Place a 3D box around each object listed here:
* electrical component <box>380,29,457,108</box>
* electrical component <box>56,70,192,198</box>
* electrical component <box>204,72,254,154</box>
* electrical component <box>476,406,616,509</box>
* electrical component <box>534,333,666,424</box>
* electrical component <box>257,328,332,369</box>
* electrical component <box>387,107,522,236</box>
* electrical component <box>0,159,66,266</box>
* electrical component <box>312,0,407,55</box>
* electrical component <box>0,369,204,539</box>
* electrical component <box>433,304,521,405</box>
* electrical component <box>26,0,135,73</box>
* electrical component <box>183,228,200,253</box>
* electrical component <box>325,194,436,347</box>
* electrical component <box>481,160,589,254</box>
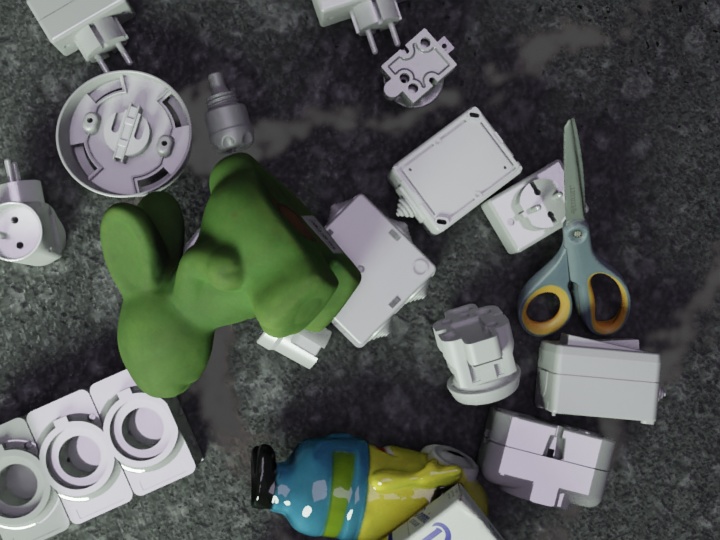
[{"bbox_3d":[0.043,-0.152,0.832,0.066,0.055,0.048,-42,90,-3],"label":"electrical component"},{"bbox_3d":[-0.176,-0.101,0.817,0.099,0.064,0.099,0,88,-2],"label":"electrical component"},{"bbox_3d":[-0.105,-0.123,0.836,0.035,0.035,0.061,-15,86,-3],"label":"electrical component"},{"bbox_3d":[0.141,0.146,0.828,0.095,0.054,0.059,15,88,-2],"label":"electrical component"},{"bbox_3d":[0.189,0.082,0.827,0.096,0.062,0.061,5,89,-3],"label":"electrical component"},{"bbox_3d":[-0.050,0.050,0.831,0.046,0.040,0.040,31,87,-7],"label":"electrical component"},{"bbox_3d":[0.066,-0.070,0.827,0.096,0.061,0.061,-37,90,-5],"label":"electrical component"},{"bbox_3d":[-0.254,-0.044,0.806,0.043,0.077,0.079,-12,88,-3],"label":"electrical component"},{"bbox_3d":[0.009,-0.206,0.837,0.083,0.047,0.075,-19,89,-3],"label":"electrical component"},{"bbox_3d":[-0.206,0.137,0.810,0.150,0.062,0.089,-24,89,-3],"label":"electrical component"},{"bbox_3d":[0.091,0.066,0.822,0.058,0.078,0.057,-17,108,-3],"label":"electrical component"},{"bbox_3d":[-0.204,-0.185,0.827,0.066,0.047,0.076,-31,90,-3],"label":"electrical component"},{"bbox_3d":[-0.119,0.018,0.825,0.066,0.047,0.076,39,87,-2],"label":"electrical component"},{"bbox_3d":[0.000,0.000,0.829,0.100,0.048,0.099,45,87,0],"label":"electrical component"},{"bbox_3d":[0.137,-0.049,0.823,0.066,0.077,0.047,-30,90,-3],"label":"electrical component"}]
